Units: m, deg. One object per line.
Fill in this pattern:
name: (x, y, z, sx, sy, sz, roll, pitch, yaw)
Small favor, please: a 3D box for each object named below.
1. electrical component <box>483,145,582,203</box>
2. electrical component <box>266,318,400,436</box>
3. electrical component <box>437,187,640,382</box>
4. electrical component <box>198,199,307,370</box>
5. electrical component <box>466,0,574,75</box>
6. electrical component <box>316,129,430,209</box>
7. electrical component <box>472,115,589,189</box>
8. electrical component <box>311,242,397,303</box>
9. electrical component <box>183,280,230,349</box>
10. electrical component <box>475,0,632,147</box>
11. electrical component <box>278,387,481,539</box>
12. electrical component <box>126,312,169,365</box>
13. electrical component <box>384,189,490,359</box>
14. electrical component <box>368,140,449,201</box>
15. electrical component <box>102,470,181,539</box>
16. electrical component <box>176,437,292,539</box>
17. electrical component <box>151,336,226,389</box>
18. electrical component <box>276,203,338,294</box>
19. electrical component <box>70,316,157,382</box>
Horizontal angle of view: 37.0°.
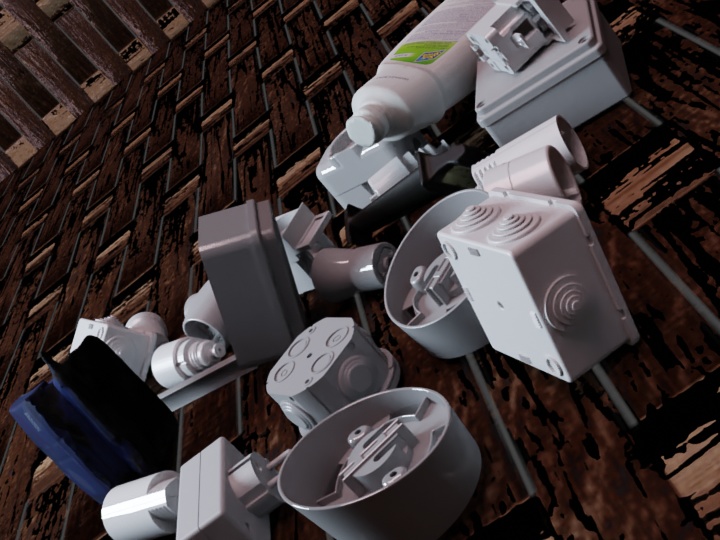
electrical component: (0.116, -0.051, 0.718, 0.047, 0.055, 0.055, -25, 27, 26)
electrical component: (-0.018, 0.073, 0.709, 0.080, 0.051, 0.080, -34, 24, 17)
electrical component: (0.095, 0.007, 0.590, 0.048, 0.099, 0.100, -34, 21, -15)
electrical component: (-0.081, 0.010, 0.835, 0.057, 0.113, 0.078, -16, 25, -1)
electrical component: (0.119, -0.184, 0.816, 0.064, 0.042, 0.081, -43, 22, -1)
electrical component: (0.011, -0.099, 0.961, 0.095, 0.059, 0.053, -24, 29, 36)
electrical component: (0.116, -0.072, 0.766, 0.081, 0.043, 0.043, -29, 26, 27)
electrical component: (0.000, 0.000, 0.826, 0.065, 0.044, 0.044, -11, 37, 43)
electrical component: (-0.130, 0.035, 0.962, 0.079, 0.044, 0.077, -17, 33, 45)
electrical component: (0.149, -0.151, 0.840, 0.109, 0.056, 0.108, -30, 25, 25)
electrical component: (0.013, 0.107, 0.582, 0.099, 0.064, 0.099, -34, 24, 17)
electrical component: (-0.202, 0.066, 1.028, 0.040, 0.040, 0.046, -42, 28, -1)
electrical component: (0.063, 0.005, 0.687, 0.099, 0.064, 0.099, -34, 24, 17)
electrical component: (0.043, -0.079, 0.899, 0.078, 0.040, 0.040, -39, 23, 5)
electrical component: (-0.137, 0.163, 0.747, 0.081, 0.043, 0.043, -23, 29, 37)
electrical component: (-0.071, 0.140, 0.677, 0.076, 0.047, 0.083, -37, 23, 10)
electrical component: (-0.143, 0.076, 0.915, 0.078, 0.040, 0.040, -20, 31, 41)
electrical component: (-0.052, -0.015, 0.904, 0.081, 0.063, 0.042, -17, 33, 44)
electrical component: (-0.232, 0.091, 0.973, 0.100, 0.048, 0.099, 3, 77, 59)
